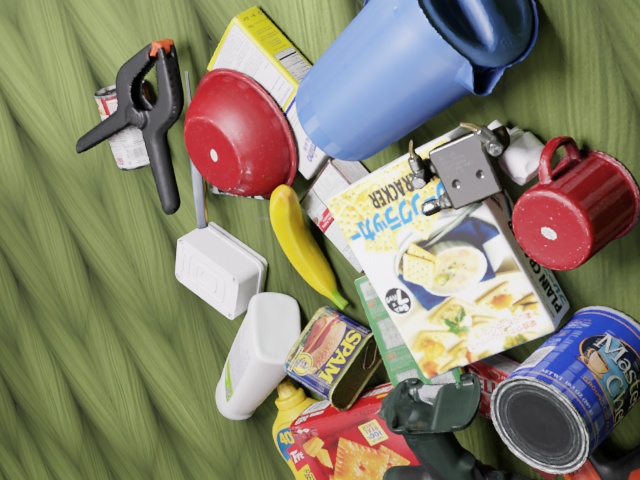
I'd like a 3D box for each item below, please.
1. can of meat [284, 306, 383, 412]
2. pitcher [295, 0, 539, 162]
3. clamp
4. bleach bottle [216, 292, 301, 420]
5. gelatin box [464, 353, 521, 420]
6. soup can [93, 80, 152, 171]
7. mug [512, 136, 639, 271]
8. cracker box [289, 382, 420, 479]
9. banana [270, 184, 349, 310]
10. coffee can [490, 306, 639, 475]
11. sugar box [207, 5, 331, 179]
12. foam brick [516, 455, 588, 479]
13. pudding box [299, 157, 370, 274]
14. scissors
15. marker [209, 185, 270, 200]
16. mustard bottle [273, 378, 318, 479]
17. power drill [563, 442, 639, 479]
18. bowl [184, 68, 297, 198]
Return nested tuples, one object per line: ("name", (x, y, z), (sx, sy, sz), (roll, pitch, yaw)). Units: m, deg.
("can of meat", (0.017, 0.139, 1.270), (0.084, 0.102, 0.057), (28, 167, 35))
("pitcher", (0.076, -0.176, 0.992), (0.145, 0.149, 0.243), (43, 145, -9))
("clamp", (-0.206, -0.141, 1.285), (0.165, 0.036, 0.210), (39, 125, 13))
("bleach bottle", (-0.093, 0.169, 1.422), (0.251, 0.068, 0.102), (124, 148, -55))
("gelatin box", (0.194, 0.162, 1.157), (0.089, 0.030, 0.073), (24, 130, 33))
("soup can", (-0.242, -0.148, 1.369), (0.069, 0.068, 0.102), (6, 119, 44))
("mug", (0.224, -0.035, 0.955), (0.093, 0.081, 0.117), (3, 117, 45))
("cracker box", (0.079, 0.290, 1.307), (0.164, 0.072, 0.213), (-22, 98, 38))
("banana", (-0.019, 0.000, 1.232), (0.070, 0.037, 0.197), (19, 149, 42))
("coffee can", (0.242, 0.139, 1.006), (0.103, 0.140, 0.103), (25, 131, 33))
("sugar box", (-0.041, -0.162, 1.172), (0.176, 0.048, 0.093), (47, 141, 7))
("foam brick", (0.232, 0.193, 1.082), (0.051, 0.078, 0.053), (40, 120, -19))
("pudding box", (0.038, -0.031, 1.183), (0.113, 0.039, 0.090), (48, 139, 8))
("scissors", (-0.153, -0.114, 1.311), (0.096, 0.016, 0.202), (-108, 14, -72))
("marker", (-0.089, -0.061, 1.309), (0.121, 0.020, 0.020), (10, 122, 42))
("mustard bottle", (-0.009, 0.271, 1.414), (0.096, 0.058, 0.191), (-20, 99, 33))
("power drill", (0.337, 0.259, 1.054), (0.184, 0.057, 0.188), (57, 141, 1))
("bowl", (-0.102, -0.108, 1.197), (0.162, 0.055, 0.162), (30, 139, 30))
